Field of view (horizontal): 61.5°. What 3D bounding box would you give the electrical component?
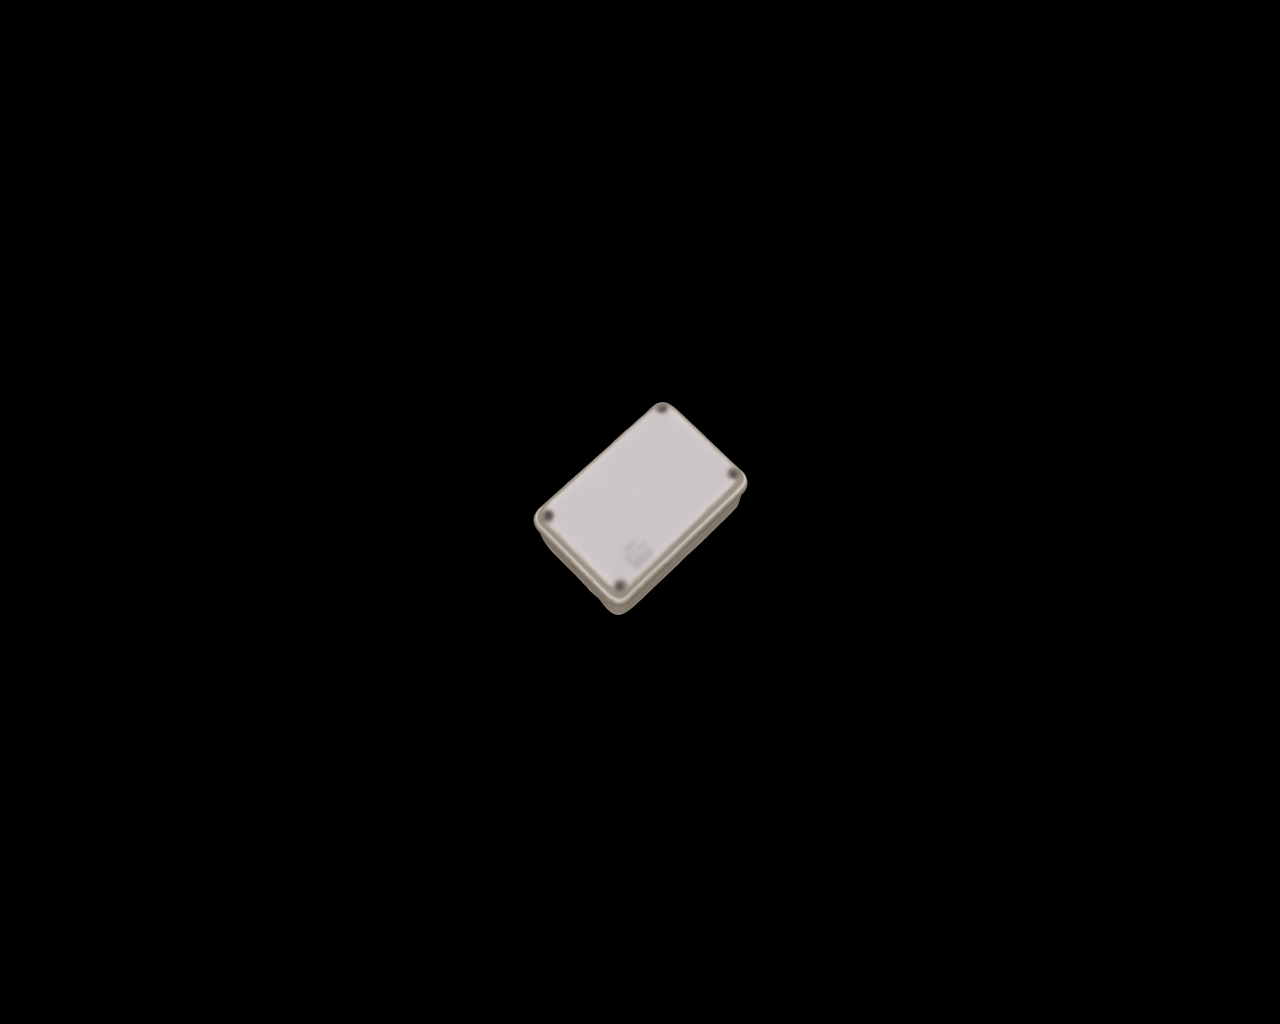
[{"bbox_3d":[0.001,-0.003,0.650,0.113,0.078,0.057,-43,-12,-11],"label":"electrical component"}]
